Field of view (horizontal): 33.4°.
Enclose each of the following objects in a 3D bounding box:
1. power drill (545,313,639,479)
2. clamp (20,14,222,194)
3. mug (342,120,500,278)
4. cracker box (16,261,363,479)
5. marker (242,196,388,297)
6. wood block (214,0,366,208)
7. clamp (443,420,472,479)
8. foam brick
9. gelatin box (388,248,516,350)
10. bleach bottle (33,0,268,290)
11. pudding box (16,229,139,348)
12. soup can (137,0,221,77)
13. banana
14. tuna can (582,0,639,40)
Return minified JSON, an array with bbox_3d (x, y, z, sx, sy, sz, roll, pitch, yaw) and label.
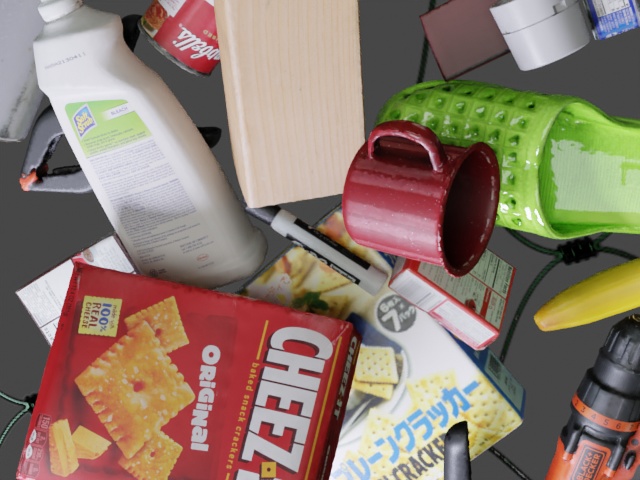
[{"bbox_3d":[0.277,0.164,0.807,0.188,0.057,0.184,21,111,10],"label":"power drill"},{"bbox_3d":[-0.176,-0.099,0.855,0.171,0.039,0.120,-23,97,13],"label":"clamp"},{"bbox_3d":[0.065,-0.035,0.730,0.082,0.093,0.117,13,147,31],"label":"mug"},{"bbox_3d":[-0.093,0.118,0.770,0.214,0.072,0.164,12,79,11],"label":"cracker box"},{"bbox_3d":[-0.005,0.001,0.781,0.121,0.020,0.020,33,108,4],"label":"marker"},{"bbox_3d":[-0.024,-0.137,0.742,0.090,0.090,0.206,-10,122,-7],"label":"wood block"},{"bbox_3d":[0.113,0.225,0.820,0.164,0.036,0.210,36,125,-14],"label":"clamp"},{"bbox_3d":[0.117,-0.155,0.767,0.078,0.053,0.051,-24,97,16],"label":"foam brick"},{"bbox_3d":[0.099,0.029,0.795,0.089,0.073,0.030,35,134,-11],"label":"gelatin box"},{"bbox_3d":[-0.134,-0.077,0.802,0.103,0.068,0.251,-18,115,15],"label":"bleach bottle"},{"bbox_3d":[-0.185,0.051,0.895,0.114,0.039,0.090,-29,96,19],"label":"pudding box"},{"bbox_3d":[-0.080,-0.182,0.797,0.068,0.068,0.102,41,108,1],"label":"soup can"},{"bbox_3d":[0.253,0.027,0.771,0.198,0.069,0.037,-17,94,31],"label":"banana"},{"bbox_3d":[0.191,-0.181,0.726,0.034,0.086,0.086,-18,99,17],"label":"tuna can"}]
